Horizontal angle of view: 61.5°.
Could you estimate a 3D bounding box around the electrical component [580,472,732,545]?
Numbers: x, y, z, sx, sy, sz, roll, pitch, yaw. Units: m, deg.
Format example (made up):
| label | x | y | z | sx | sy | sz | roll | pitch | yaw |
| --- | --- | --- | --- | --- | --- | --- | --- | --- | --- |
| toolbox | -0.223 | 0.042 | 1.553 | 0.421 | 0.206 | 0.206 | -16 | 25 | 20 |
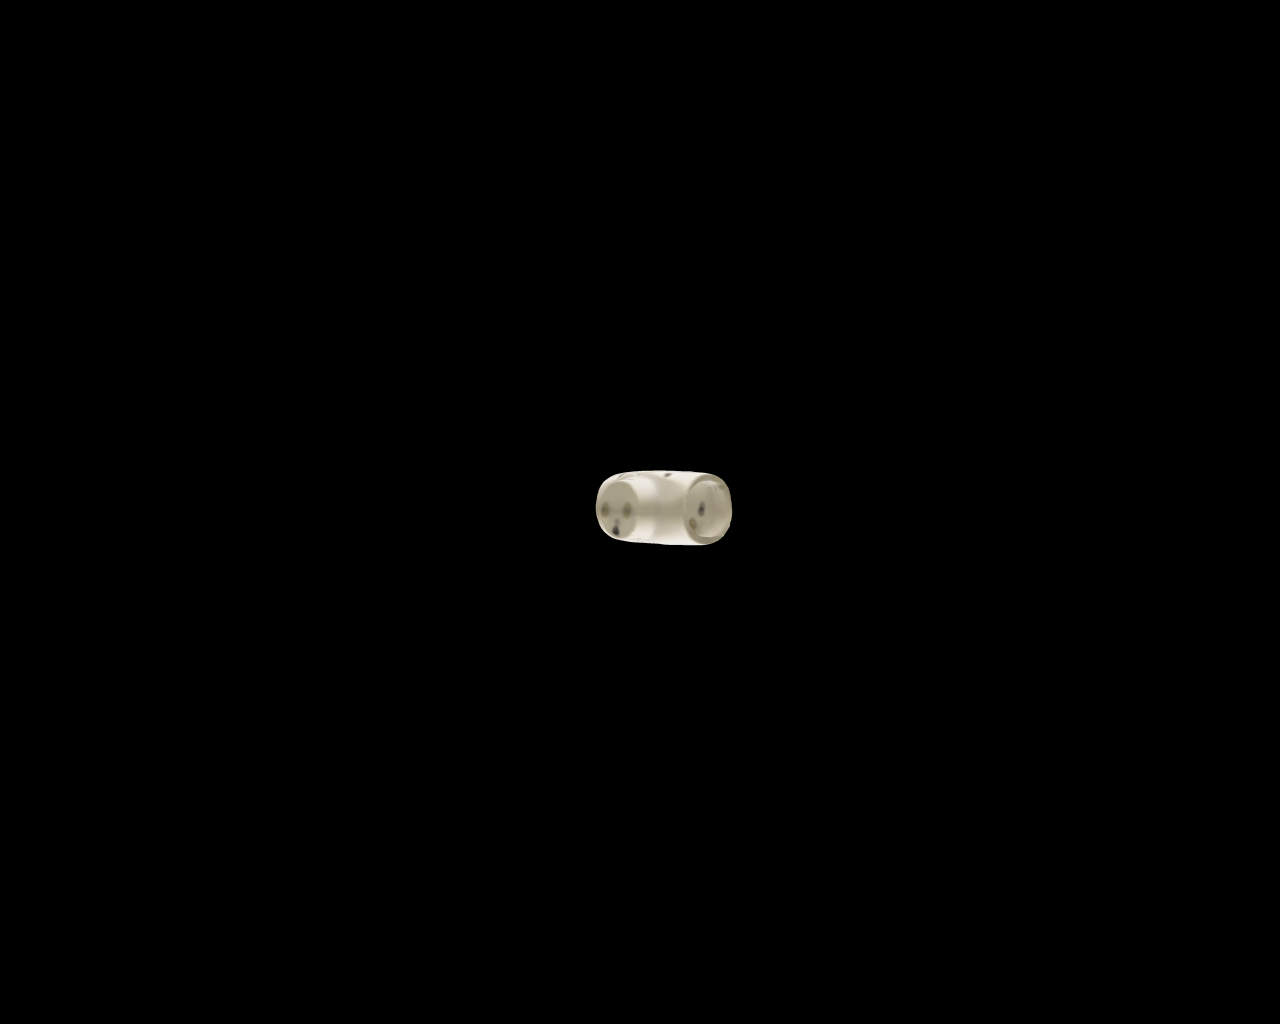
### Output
| label | x | y | z | sx | sy | sz | roll | pitch | yaw |
| --- | --- | --- | --- | --- | --- | --- | --- | --- | --- |
| electrical component | 0.001 | -0.003 | 0.650 | 0.079 | 0.043 | 0.077 | -2 | 3 | -43 |
